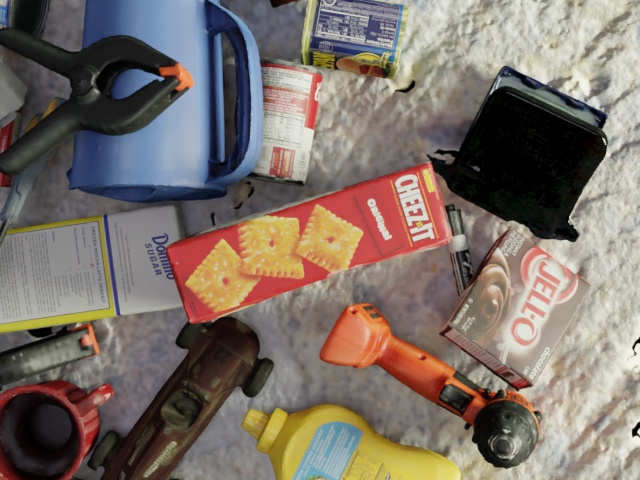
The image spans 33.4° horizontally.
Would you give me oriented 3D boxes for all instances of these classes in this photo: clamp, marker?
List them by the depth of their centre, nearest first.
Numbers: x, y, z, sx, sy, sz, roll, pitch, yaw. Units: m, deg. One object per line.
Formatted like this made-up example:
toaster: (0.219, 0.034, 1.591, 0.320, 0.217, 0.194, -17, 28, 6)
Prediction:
clamp: (-0.186, -0.127, 0.838, 0.171, 0.039, 0.120, -14, 85, 10)
clamp: (-0.295, 0.118, 0.913, 0.210, 0.165, 0.036, -17, 92, -7)
marker: (0.128, 0.028, 0.951, 0.020, 0.020, 0.121, -12, 89, 2)

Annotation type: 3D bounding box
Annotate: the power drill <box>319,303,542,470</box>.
power drill: (0.094, 0.122, 0.880, 0.188, 0.184, 0.057, 31, 92, 11)

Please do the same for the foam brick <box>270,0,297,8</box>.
foam brick: (-0.015, -0.245, 0.940, 0.078, 0.053, 0.051, -16, 89, 2)

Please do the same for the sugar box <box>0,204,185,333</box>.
sugar box: (-0.206, 0.026, 0.954, 0.176, 0.048, 0.093, -7, 87, 0)

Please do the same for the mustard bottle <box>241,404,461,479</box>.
mustard bottle: (0.019, 0.199, 0.936, 0.191, 0.058, 0.096, 27, 91, 2)

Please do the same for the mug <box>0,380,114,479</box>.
mug: (-0.232, 0.161, 0.936, 0.117, 0.081, 0.093, -36, 89, 2)

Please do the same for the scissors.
scissors: (-0.270, -0.034, 0.934, 0.016, 0.096, 0.202, 26, 91, -27)

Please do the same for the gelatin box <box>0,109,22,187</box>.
gelatin box: (-0.321, -0.090, 0.966, 0.089, 0.030, 0.073, 9, 92, 3)

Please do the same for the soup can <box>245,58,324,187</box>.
soup can: (-0.038, -0.102, 0.934, 0.068, 0.068, 0.102, 9, 91, 2)

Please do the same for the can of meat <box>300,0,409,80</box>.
can of meat: (0.029, -0.175, 0.915, 0.084, 0.102, 0.057, 10, 89, 0)

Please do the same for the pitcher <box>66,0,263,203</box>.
pitcher: (-0.133, -0.153, 0.908, 0.149, 0.145, 0.243, 2, 87, -17)

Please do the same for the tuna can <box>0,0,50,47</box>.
tuna can: (-0.268, -0.211, 0.936, 0.034, 0.086, 0.086, 12, 91, 4)

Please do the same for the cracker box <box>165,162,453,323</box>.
cracker box: (-0.006, 0.001, 0.885, 0.213, 0.164, 0.072, -17, 92, 3)

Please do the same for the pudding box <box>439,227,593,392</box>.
pudding box: (0.168, 0.059, 0.921, 0.090, 0.039, 0.113, 36, 71, 1)
